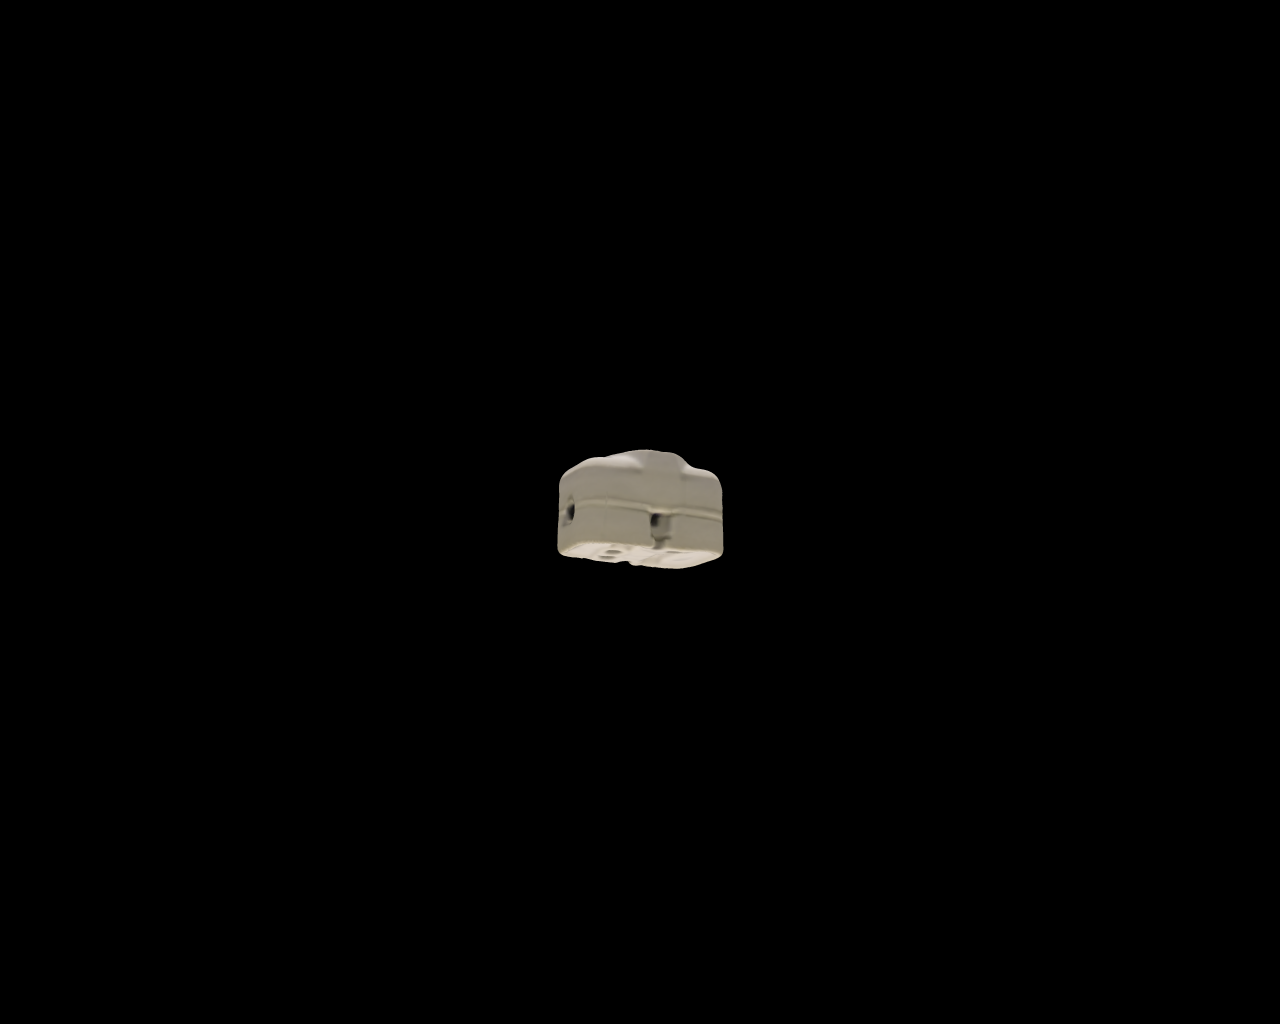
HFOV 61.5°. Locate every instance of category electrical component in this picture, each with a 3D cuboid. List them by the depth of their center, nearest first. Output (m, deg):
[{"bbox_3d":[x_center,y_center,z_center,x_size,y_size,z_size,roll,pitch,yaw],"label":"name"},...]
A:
[{"bbox_3d":[0.001,-0.003,0.650,0.095,0.059,0.053,7,-15,-26],"label":"electrical component"}]
